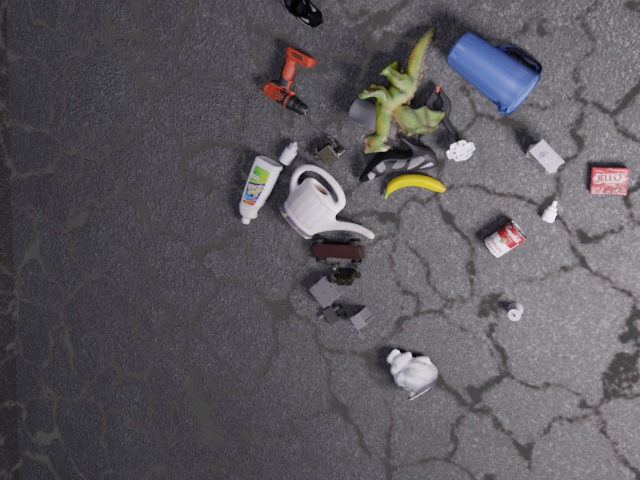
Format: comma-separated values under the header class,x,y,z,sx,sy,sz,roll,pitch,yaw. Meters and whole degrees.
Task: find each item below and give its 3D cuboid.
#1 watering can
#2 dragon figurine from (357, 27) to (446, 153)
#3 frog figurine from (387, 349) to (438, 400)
class,x,y,z,sx,sy,sz,roll,pitch,yaw
watering can,0.005,-0.086,1.714,0.221,0.105,0.350,-43,79,24
dragon figurine,0.265,-0.420,1.529,0.410,0.122,0.243,-43,90,1
frog figurine,0.295,0.414,1.656,0.138,0.121,0.161,-31,74,-8
